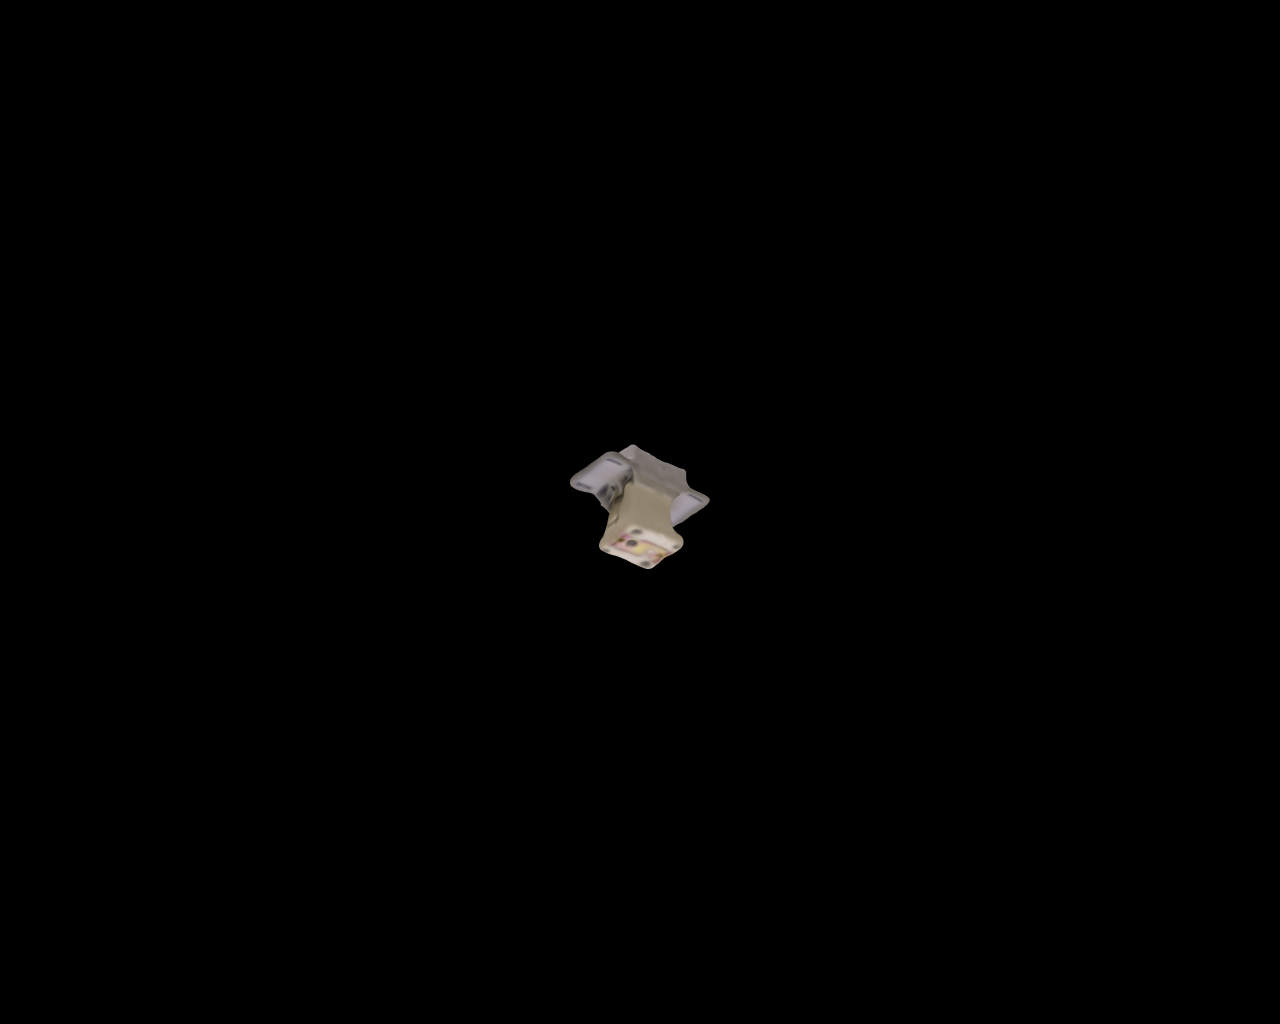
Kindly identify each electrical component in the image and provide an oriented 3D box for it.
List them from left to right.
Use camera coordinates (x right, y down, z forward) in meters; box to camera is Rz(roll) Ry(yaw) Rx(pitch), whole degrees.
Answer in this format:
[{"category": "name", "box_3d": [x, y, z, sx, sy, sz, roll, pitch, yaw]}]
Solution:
[{"category": "electrical component", "box_3d": [0.001, -0.003, 0.650, 0.081, 0.064, 0.042, 24, -41, -31]}]
